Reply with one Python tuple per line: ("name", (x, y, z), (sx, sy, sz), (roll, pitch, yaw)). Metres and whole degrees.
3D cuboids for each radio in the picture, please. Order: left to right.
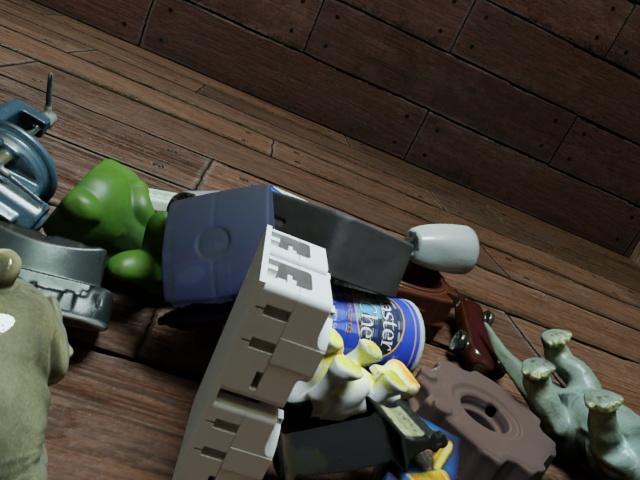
("radio", (-0.001, -0.002, 0.674), (0.131, 0.073, 0.230), (22, 1, -37))

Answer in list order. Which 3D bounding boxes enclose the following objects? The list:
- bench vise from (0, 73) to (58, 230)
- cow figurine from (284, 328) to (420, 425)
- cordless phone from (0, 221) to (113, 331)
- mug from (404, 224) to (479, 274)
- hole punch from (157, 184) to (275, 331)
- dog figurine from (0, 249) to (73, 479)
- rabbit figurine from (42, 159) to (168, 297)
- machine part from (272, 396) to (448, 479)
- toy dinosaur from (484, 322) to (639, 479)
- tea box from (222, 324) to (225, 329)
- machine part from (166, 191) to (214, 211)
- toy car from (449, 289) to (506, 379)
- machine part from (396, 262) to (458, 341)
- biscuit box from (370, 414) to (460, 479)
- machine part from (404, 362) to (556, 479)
("bench vise", (-0.399, -0.110, 0.628), (0.223, 0.128, 0.241), (29, 35, -13))
("cow figurine", (0.033, 0.154, 0.546), (0.167, 0.098, 0.068), (29, 18, -45))
("cordless phone", (-0.250, 0.076, 0.432), (0.146, 0.088, 0.184), (18, 30, -21))
("mug", (0.188, 0.005, 0.884), (0.107, 0.080, 0.110), (6, 31, -26))
("hole punch", (-0.088, 0.015, 0.507), (0.142, 0.092, 0.116), (-8, 38, 8))
("dog figurine", (-0.173, 0.113, 0.264), (0.121, 0.172, 0.191), (-2, 23, -33))
("rabbit figurine", (-0.200, -0.003, 0.596), (0.170, 0.121, 0.159), (41, -17, -21))
("machine part", (0.027, 0.165, 0.445), (0.139, 0.039, 0.084), (-6, 16, -20))
("toy dinosaur", (0.328, 0.230, 0.637), (0.131, 0.192, 0.405), (-14, 11, -6))
("tea box", (-0.075, 0.069, 0.586), (0.068, 0.098, 0.170), (-24, 35, -10))
("machine part", (-0.155, -0.039, 0.844), (0.079, 0.079, 0.243), (33, 21, 23))
("toy car", (0.244, 0.149, 0.867), (0.089, 0.053, 0.202), (28, 22, -5))
("machine part", (0.104, 0.065, 0.869), (0.201, 0.087, 0.202), (15, 19, -26))
("biscuit box", (0.069, 0.220, 0.436), (0.063, 0.059, 0.202), (28, 19, 10))
("machine part", (0.179, 0.210, 0.612), (0.179, 0.056, 0.179), (23, 18, -8))
